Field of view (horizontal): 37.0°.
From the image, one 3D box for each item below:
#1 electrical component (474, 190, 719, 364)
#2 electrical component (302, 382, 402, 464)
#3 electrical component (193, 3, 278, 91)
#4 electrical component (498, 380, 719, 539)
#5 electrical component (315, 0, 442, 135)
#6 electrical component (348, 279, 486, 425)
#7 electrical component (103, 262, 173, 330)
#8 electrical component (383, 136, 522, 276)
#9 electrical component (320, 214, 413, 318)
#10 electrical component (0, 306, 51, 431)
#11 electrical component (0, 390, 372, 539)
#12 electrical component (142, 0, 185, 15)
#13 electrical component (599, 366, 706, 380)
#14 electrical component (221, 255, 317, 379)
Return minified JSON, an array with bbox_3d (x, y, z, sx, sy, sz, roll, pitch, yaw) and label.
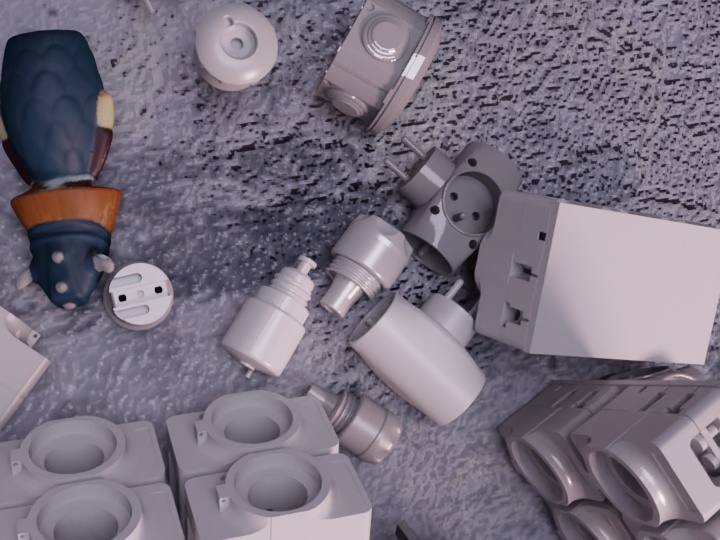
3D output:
[{"bbox_3d":[0.151,0.006,0.671,0.150,0.062,0.089,6,98,-32],"label":"electrical component"},{"bbox_3d":[-0.007,0.089,0.651,0.061,0.035,0.035,35,76,-9],"label":"electrical component"},{"bbox_3d":[-0.077,-0.126,0.636,0.048,0.062,0.048,2,84,-17],"label":"electrical component"},{"bbox_3d":[0.160,0.124,0.619,0.060,0.186,0.105,-35,95,-17],"label":"electrical component"},{"bbox_3d":[0.012,-0.127,0.656,0.051,0.080,0.080,29,77,-7],"label":"electrical component"},{"bbox_3d":[0.046,0.041,0.667,0.077,0.043,0.079,43,74,-9],"label":"electrical component"},{"bbox_3d":[-0.126,0.014,0.613,0.040,0.046,0.040,1,87,-13],"label":"electrical component"},{"bbox_3d":[0.050,-0.051,0.677,0.079,0.044,0.077,41,74,-10],"label":"electrical component"},{"bbox_3d":[0.000,0.000,0.657,0.043,0.043,0.062,38,76,-10],"label":"electrical component"},{"bbox_3d":[-0.217,0.040,0.582,0.089,0.050,0.055,37,76,-11],"label":"electrical component"},{"bbox_3d":[-0.098,0.126,0.573,0.186,0.105,0.060,-7,121,-18],"label":"electrical component"},{"bbox_3d":[-0.131,-0.190,0.635,0.077,0.043,0.079,-28,93,-18],"label":"electrical component"},{"bbox_3d":[0.199,0.084,0.693,0.079,0.077,0.044,-12,88,-19],"label":"electrical component"},{"bbox_3d":[-0.050,0.027,0.640,0.040,0.040,0.078,33,76,-12],"label":"electrical component"}]
